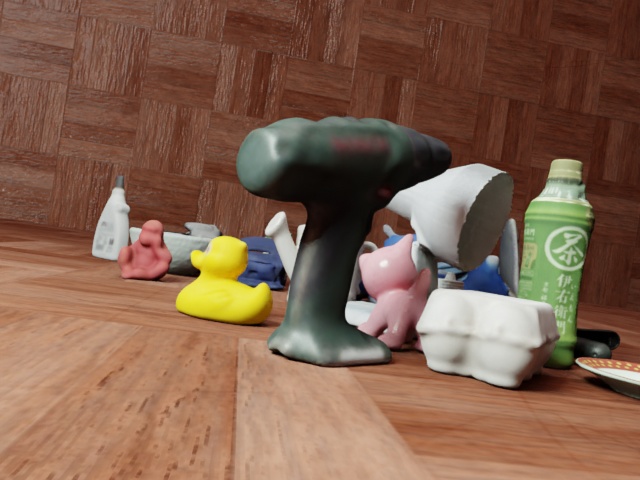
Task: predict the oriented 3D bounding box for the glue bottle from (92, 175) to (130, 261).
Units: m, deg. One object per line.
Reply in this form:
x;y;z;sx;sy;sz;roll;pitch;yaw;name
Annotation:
-0.416;-0.046;1.165;0.077;0.173;0.037;8;-1;31;glue bottle

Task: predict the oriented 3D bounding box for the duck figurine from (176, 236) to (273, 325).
-0.096;0.040;0.600;0.104;0.086;0.078;8;-1;22;duck figurine

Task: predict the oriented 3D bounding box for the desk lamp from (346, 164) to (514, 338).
0.115;0.008;0.691;0.202;0.213;0.118;8;-1;37;desk lamp

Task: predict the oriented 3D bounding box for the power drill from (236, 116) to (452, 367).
0.027;-0.005;0.486;0.075;0.208;0.230;8;-1;45;power drill

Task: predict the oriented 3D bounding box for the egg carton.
0.153;0.084;0.515;0.107;0.069;0.151;8;-1;29;egg carton

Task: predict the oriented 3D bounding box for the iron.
0.191;0.057;0.884;0.257;0.141;0.119;8;-1;32;iron

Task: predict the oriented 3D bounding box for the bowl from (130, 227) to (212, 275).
-0.268;0.025;1.054;0.167;0.075;0.167;8;-1;0;bowl

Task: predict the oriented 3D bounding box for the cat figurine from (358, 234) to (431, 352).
0.082;0.050;0.607;0.067;0.118;0.127;9;-1;-17;cat figurine

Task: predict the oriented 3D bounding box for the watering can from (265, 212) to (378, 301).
0.009;0.003;0.834;0.100;0.194;0.173;8;-1;44;watering can

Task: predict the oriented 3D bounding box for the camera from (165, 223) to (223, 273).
-0.279;0.011;1.194;0.137;0.101;0.143;9;-1;-17;camera

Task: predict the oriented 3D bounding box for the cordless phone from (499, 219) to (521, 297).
0.340;0.059;1.016;0.094;0.185;0.148;8;-1;19;cordless phone

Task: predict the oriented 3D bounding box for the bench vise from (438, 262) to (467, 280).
0.300;0.037;1.164;0.207;0.220;0.121;9;-1;-9;bench vise

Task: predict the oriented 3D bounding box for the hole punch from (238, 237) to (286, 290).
-0.108;0.040;1.042;0.108;0.091;0.101;8;-1;6;hole punch

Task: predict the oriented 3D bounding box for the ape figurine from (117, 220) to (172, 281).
-0.262;0.015;0.873;0.077;0.092;0.076;8;-1;8;ape figurine
